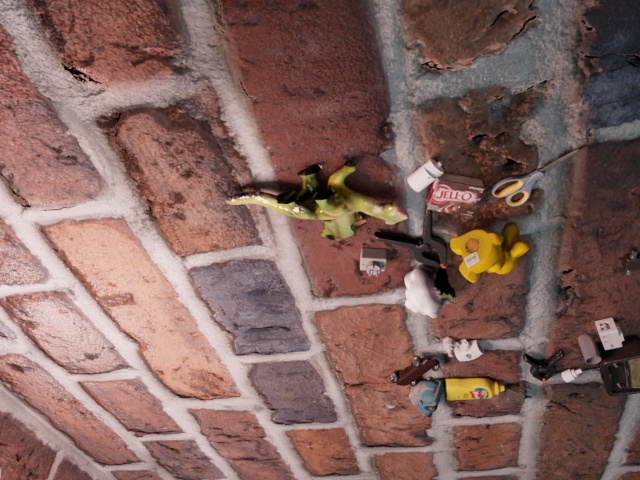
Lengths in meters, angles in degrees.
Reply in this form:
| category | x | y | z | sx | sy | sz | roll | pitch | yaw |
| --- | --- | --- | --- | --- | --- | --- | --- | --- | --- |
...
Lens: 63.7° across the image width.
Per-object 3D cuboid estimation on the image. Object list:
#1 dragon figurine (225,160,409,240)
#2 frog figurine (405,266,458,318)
| category | x | y | z | sx | sy | sz | roll | pitch | yaw |
| --- | --- | --- | --- | --- | --- | --- | --- | --- | --- |
| dragon figurine | 0.004 | -0.062 | 1.226 | 0.409 | 0.125 | 0.238 | -5 | 142 | 22 |
| frog figurine | 0.273 | 0.147 | 1.385 | 0.157 | 0.124 | 0.137 | -36 | 89 | 42 |
